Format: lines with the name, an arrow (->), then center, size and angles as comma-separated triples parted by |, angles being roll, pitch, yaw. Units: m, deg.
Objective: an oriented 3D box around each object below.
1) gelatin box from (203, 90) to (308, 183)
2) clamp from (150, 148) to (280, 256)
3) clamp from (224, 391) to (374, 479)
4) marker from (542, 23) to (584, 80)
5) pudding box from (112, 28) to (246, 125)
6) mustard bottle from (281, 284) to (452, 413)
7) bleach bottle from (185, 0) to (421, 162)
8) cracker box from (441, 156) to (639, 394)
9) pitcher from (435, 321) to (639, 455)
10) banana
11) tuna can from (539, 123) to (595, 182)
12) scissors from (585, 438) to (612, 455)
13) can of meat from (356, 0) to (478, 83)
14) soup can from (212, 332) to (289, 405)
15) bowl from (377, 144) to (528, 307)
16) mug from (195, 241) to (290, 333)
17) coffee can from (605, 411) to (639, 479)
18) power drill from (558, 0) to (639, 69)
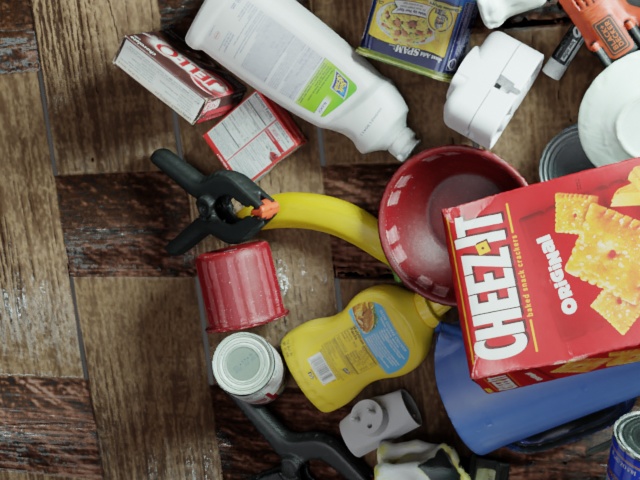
gelatin box -> -0.068, -0.107, 1.120 | 0.089, 0.030, 0.073 | -37, 87, 26
clamp -> -0.115, -0.027, 1.138 | 0.172, 0.039, 0.120 | 17, 122, 38
clamp -> -0.035, 0.258, 1.199 | 0.210, 0.036, 0.165 | 20, 111, 16
marker -> 0.244, -0.202, 0.975 | 0.020, 0.020, 0.121 | 35, 114, 10
pudding box -> -0.144, -0.170, 1.101 | 0.113, 0.089, 0.039 | 36, 115, 10
mustard bottle -> 0.058, 0.100, 1.108 | 0.192, 0.058, 0.096 | -31, 90, 26
bleach bottle -> -0.010, -0.161, 1.063 | 0.251, 0.068, 0.103 | 40, 123, 5
cracker box -> 0.224, 0.028, 0.918 | 0.214, 0.072, 0.164 | -15, 66, 18
pitcher -> 0.241, 0.113, 1.009 | 0.243, 0.149, 0.145 | -22, 75, 22
banana -> 0.000, -0.014, 1.113 | 0.198, 0.037, 0.070 | 20, 110, 16
tuna can -> 0.251, -0.067, 1.000 | 0.086, 0.033, 0.086 | 6, 106, 21
scissors -> 0.330, 0.161, 1.009 | 0.202, 0.096, 0.016 | -24, 54, 24
can of meat -> 0.095, -0.205, 1.015 | 0.102, 0.057, 0.084 | 21, 109, 16
soup can -> -0.073, 0.138, 1.136 | 0.068, 0.102, 0.068 | -1, 77, 6
bowl -> 0.140, -0.018, 1.046 | 0.162, 0.055, 0.162 | 6, 106, 20
mug -> -0.092, 0.049, 1.147 | 0.117, 0.093, 0.081 | -5, 99, 59
coffee can -> 0.308, 0.241, 0.970 | 0.103, 0.102, 0.140 | 11, 113, 19
power drill -> 0.323, -0.199, 0.917 | 0.188, 0.057, 0.184 | -34, 104, 23
